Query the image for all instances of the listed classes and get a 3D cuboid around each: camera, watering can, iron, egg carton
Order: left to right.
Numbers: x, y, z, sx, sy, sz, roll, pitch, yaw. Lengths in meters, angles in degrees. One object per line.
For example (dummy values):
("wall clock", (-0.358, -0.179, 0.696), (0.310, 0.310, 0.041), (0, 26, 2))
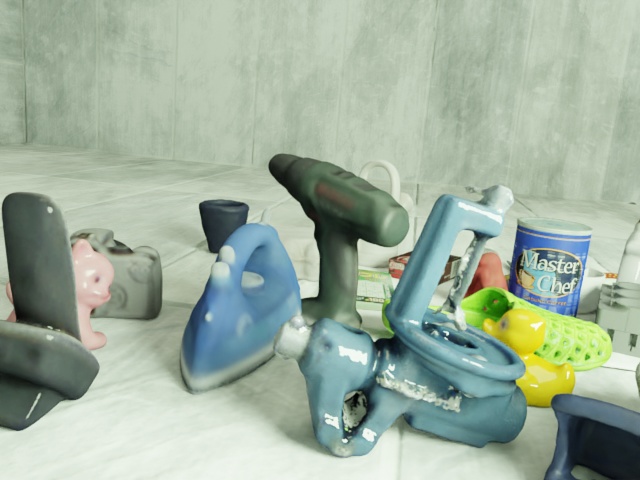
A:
("camera", (-0.270, 0.033, 0.740), (0.143, 0.101, 0.136), (4, 12, -5))
("iron", (-0.088, 0.050, 0.635), (0.118, 0.141, 0.258), (6, 12, 7))
("egg carton", (-0.039, 0.020, 0.967), (0.107, 0.069, 0.150), (2, 12, -13))
("watering can", (0.108, -0.055, 1.079), (0.100, 0.194, 0.173), (10, 13, 22))

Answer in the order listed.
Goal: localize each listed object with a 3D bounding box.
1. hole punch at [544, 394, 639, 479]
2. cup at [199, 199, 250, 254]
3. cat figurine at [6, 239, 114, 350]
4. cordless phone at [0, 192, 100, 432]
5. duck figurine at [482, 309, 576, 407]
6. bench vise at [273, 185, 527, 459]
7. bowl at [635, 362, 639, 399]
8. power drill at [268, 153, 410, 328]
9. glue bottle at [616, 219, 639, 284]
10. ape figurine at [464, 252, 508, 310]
("hole punch", (0.221, 0.150, 0.410), (0.108, 0.091, 0.101), (15, 15, 39))
("cup", (-0.176, -0.025, 1.063), (0.091, 0.095, 0.118), (6, 12, 6))
("cat figurine", (-0.265, 0.056, 0.595), (0.067, 0.118, 0.128), (12, 14, 31))
("cordless phone", (-0.263, 0.047, 0.474), (0.147, 0.185, 0.094), (6, 12, 7))
("duck figurine", (0.209, 0.114, 0.586), (0.104, 0.086, 0.078), (13, 15, 35))
("bench vise", (0.077, 0.064, 0.449), (0.208, 0.220, 0.121), (-1, 13, -24))
("bowl", (0.342, 0.158, 0.463), (0.167, 0.075, 0.167), (5, 12, -1))
("power drill", (0.007, 0.003, 0.734), (0.228, 0.208, 0.076), (16, 16, 42))
("glue bottle", (0.482, 0.031, 0.874), (0.037, 0.173, 0.078), (15, 16, 38))
("ape figurine", (0.238, 0.062, 0.827), (0.076, 0.092, 0.077), (4, 12, -5))
